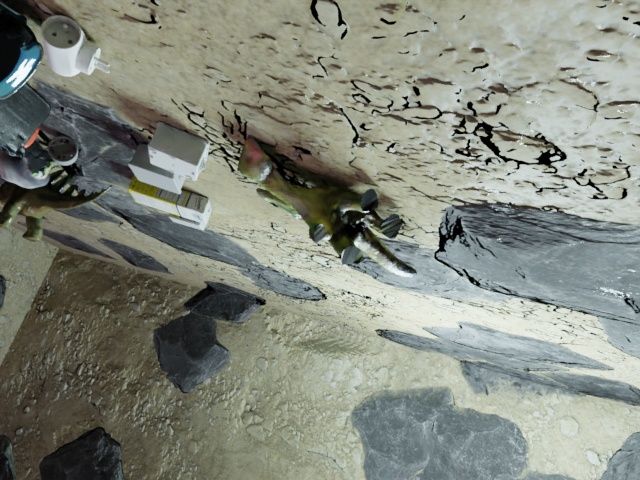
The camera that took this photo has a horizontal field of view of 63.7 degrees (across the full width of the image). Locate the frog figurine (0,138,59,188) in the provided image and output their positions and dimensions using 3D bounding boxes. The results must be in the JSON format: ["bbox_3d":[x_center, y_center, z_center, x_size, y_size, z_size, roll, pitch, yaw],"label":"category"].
[{"bbox_3d":[-0.682,-0.174,1.159,0.159,0.123,0.137,-4,174,27],"label":"frog figurine"}]

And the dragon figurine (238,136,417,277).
[{"bbox_3d":[0.003,-0.045,0.901,0.245,0.123,0.404,28,172,40],"label":"dragon figurine"}]
